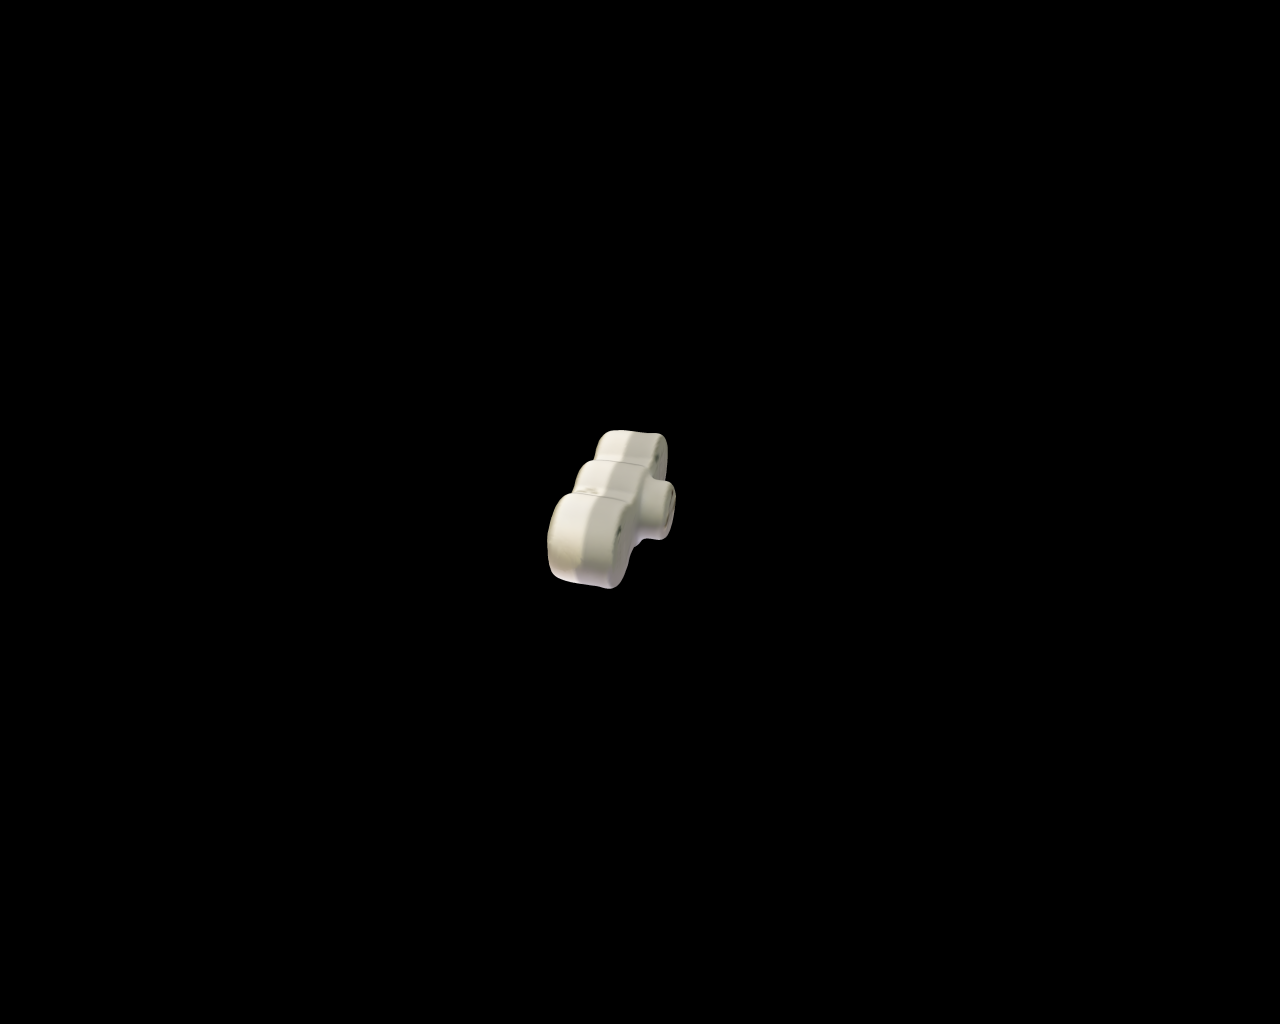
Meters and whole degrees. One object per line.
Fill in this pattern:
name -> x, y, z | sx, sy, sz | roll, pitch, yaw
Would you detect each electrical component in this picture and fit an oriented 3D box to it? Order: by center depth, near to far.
electrical component -> 0.001, -0.003, 0.650 | 0.074, 0.052, 0.138 | 8, 31, 13
